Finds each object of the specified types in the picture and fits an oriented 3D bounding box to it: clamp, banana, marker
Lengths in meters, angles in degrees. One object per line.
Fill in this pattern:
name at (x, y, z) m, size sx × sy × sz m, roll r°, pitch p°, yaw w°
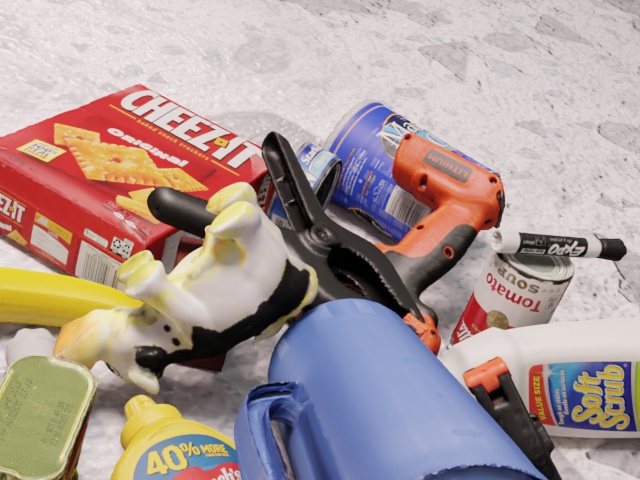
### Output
clamp at (-0.005, 0.001, 0.787) m, size 0.210 × 0.036 × 0.164 m, roll 37°, pitch 36°, yaw 5°
banana at (-0.205, 0.044, 0.729) m, size 0.197 × 0.037 × 0.070 m, roll 6°, pitch 21°, yaw -47°
clamp at (0.132, 0.131, 0.709) m, size 0.039 × 0.171 × 0.120 m, roll -28°, pitch 30°, yaw -2°
marker at (0.190, 0.004, 0.836) m, size 0.121 × 0.020 × 0.020 m, roll 4°, pitch 35°, yaw -23°

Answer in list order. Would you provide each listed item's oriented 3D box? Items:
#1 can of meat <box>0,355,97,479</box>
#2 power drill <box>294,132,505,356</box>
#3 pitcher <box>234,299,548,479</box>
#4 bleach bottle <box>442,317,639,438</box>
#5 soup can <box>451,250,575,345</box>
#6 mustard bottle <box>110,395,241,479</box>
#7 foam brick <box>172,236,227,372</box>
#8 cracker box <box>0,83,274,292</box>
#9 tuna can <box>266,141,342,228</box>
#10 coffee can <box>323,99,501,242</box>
can of meat at (-0.166, 0.126, 0.599) m, size 0.057 × 0.084 × 0.102 m, roll 16°, pitch 32°, yaw -5°
power drill at (0.048, 0.002, 0.860) m, size 0.185 × 0.057 × 0.187 m, roll 30°, pitch 66°, yaw 19°
pitcher at (0.033, 0.125, 0.627) m, size 0.145 × 0.149 × 0.243 m, roll -25°, pitch 25°, yaw -4°
bleach bottle at (0.188, 0.111, 0.814) m, size 0.250 × 0.103 × 0.068 m, roll -1°, pitch 27°, yaw -19°
soup can at (0.155, 0.052, 0.864) m, size 0.068 × 0.102 × 0.068 m, roll 14°, pitch 33°, yaw -9°
mustard bottle at (-0.070, 0.162, 0.620) m, size 0.096 × 0.058 × 0.192 m, roll -4°, pitch 38°, yaw -35°
foam brick at (-0.086, 0.046, 0.770) m, size 0.051 × 0.078 × 0.053 m, roll 13°, pitch 32°, yaw -7°
cracker box at (-0.153, -0.047, 0.882) m, size 0.164 × 0.072 × 0.213 m, roll 29°, pitch 32°, yaw 15°
tuna can at (-0.013, -0.041, 0.933) m, size 0.034 × 0.086 × 0.086 m, roll 27°, pitch 33°, yaw 9°
coffee can at (0.080, -0.053, 0.984) m, size 0.140 × 0.103 × 0.102 m, roll 34°, pitch 35°, yaw 22°
